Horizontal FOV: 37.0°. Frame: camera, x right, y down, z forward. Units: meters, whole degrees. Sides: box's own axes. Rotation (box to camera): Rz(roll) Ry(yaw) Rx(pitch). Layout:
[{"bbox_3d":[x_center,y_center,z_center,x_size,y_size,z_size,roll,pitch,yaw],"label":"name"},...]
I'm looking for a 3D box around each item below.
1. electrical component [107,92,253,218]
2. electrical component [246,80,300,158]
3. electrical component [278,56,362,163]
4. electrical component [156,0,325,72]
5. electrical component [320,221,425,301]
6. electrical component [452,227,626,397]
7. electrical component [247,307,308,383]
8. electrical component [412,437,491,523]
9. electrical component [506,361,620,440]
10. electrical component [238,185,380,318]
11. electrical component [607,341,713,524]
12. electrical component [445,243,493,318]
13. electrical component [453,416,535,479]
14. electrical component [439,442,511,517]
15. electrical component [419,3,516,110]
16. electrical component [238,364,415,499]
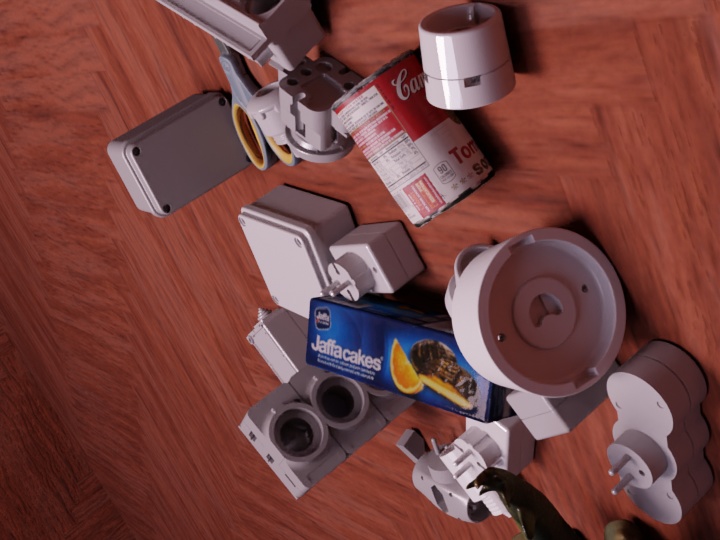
[{"bbox_3d":[-0.164,-0.108,0.993,0.057,0.113,0.078,15,135,57],"label":"electrical component"},{"bbox_3d":[-0.060,-0.122,0.881,0.048,0.048,0.062,12,139,54],"label":"electrical component"},{"bbox_3d":[-0.029,-0.119,0.815,0.078,0.058,0.057,39,148,28],"label":"electrical component"},{"bbox_3d":[-0.087,-0.201,0.800,0.121,0.078,0.063,36,171,32],"label":"electrical component"},{"bbox_3d":[0.000,0.000,0.891,0.066,0.077,0.047,-2,121,60],"label":"electrical component"},{"bbox_3d":[0.112,0.029,0.707,0.108,0.108,0.060,57,160,-7],"label":"electrical component"},{"bbox_3d":[-0.068,0.073,1.115,0.096,0.061,0.062,53,154,1],"label":"electrical component"},{"bbox_3d":[0.086,0.192,1.022,0.077,0.043,0.079,22,140,48],"label":"electrical component"},{"bbox_3d":[0.135,0.068,0.761,0.076,0.066,0.047,53,155,1],"label":"electrical component"},{"bbox_3d":[-0.046,-0.012,0.977,0.109,0.056,0.108,21,139,49],"label":"electrical component"},{"bbox_3d":[0.191,0.120,0.720,0.052,0.074,0.138,26,143,44],"label":"electrical component"},{"bbox_3d":[0.088,0.013,0.796,0.045,0.045,0.055,44,155,19],"label":"electrical component"},{"bbox_3d":[0.104,0.145,0.895,0.047,0.076,0.083,37,150,32],"label":"electrical component"},{"bbox_3d":[0.113,0.188,0.971,0.081,0.043,0.043,53,155,2],"label":"electrical component"},{"bbox_3d":[0.064,-0.130,0.649,0.055,0.055,0.047,25,139,45],"label":"electrical component"},{"bbox_3d":[-0.025,0.129,1.008,0.089,0.150,0.061,50,156,8],"label":"electrical component"}]
